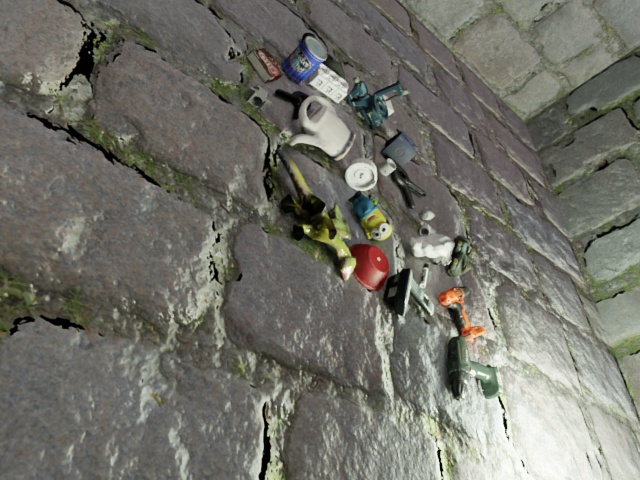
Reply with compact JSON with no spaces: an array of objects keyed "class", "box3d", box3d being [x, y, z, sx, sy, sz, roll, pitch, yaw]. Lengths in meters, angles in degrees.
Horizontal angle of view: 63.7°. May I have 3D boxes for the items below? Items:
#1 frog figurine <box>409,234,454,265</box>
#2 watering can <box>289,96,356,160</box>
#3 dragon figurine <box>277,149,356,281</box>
[{"class":"frog figurine","box3d":[0.391,0.017,1.841,0.158,0.122,0.139,32,7,-15]},{"class":"watering can","box3d":[0.007,-0.352,1.719,0.222,0.102,0.356,41,39,-20]},{"class":"dragon figurine","box3d":[0.005,-0.077,1.523,0.241,0.121,0.416,17,49,-63]}]
